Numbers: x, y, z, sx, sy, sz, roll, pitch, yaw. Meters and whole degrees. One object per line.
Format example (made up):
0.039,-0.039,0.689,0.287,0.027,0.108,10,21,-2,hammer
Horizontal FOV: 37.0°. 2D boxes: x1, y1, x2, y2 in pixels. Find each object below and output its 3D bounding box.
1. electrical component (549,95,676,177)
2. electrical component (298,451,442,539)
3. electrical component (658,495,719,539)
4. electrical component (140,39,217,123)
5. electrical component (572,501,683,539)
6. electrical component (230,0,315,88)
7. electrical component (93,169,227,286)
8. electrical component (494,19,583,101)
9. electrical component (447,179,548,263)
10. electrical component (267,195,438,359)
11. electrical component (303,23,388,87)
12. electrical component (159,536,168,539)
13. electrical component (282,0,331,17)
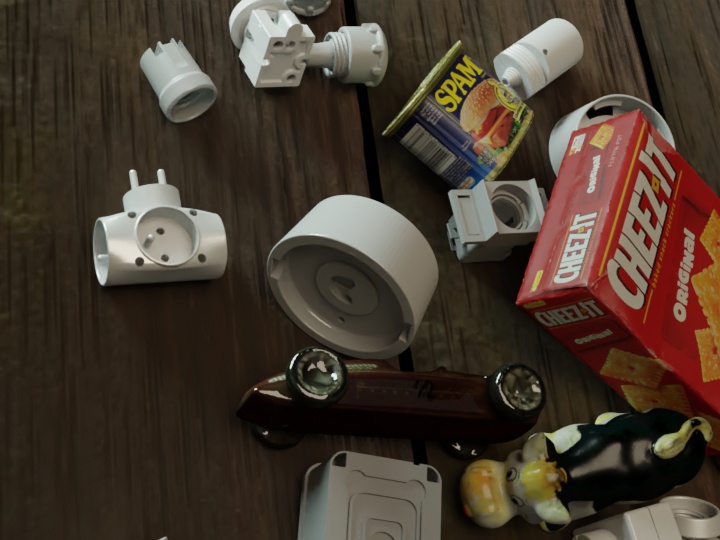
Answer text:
0.207,-0.094,0.885,0.099,0.064,0.099,3,78,-15,electrical component
0.003,0.175,0.658,0.078,0.057,0.113,13,62,-19,electrical component
0.225,0.190,0.745,0.048,0.066,0.055,-2,102,-25,electrical component
-0.128,-0.133,0.753,0.040,0.040,0.046,-23,72,-31,electrical component
0.166,0.191,0.719,0.077,0.065,0.047,-7,70,-27,electrical component
-0.066,-0.168,0.786,0.048,0.066,0.055,-8,50,-32,electrical component
-0.133,-0.030,0.699,0.077,0.044,0.079,-4,69,-26,electrical component
0.144,-0.172,0.890,0.081,0.043,0.043,-37,86,-33,electrical component
0.100,-0.035,0.795,0.081,0.064,0.042,-3,69,-25,electrical component
0.000,0.000,0.712,0.108,0.108,0.060,38,52,-4,electrical component
-0.012,-0.163,0.816,0.062,0.048,0.048,-4,69,-19,electrical component
-0.122,0.184,0.601,0.055,0.055,0.047,-26,83,-31,electrical component
-0.036,-0.229,0.824,0.048,0.062,0.048,10,63,-20,electrical component
